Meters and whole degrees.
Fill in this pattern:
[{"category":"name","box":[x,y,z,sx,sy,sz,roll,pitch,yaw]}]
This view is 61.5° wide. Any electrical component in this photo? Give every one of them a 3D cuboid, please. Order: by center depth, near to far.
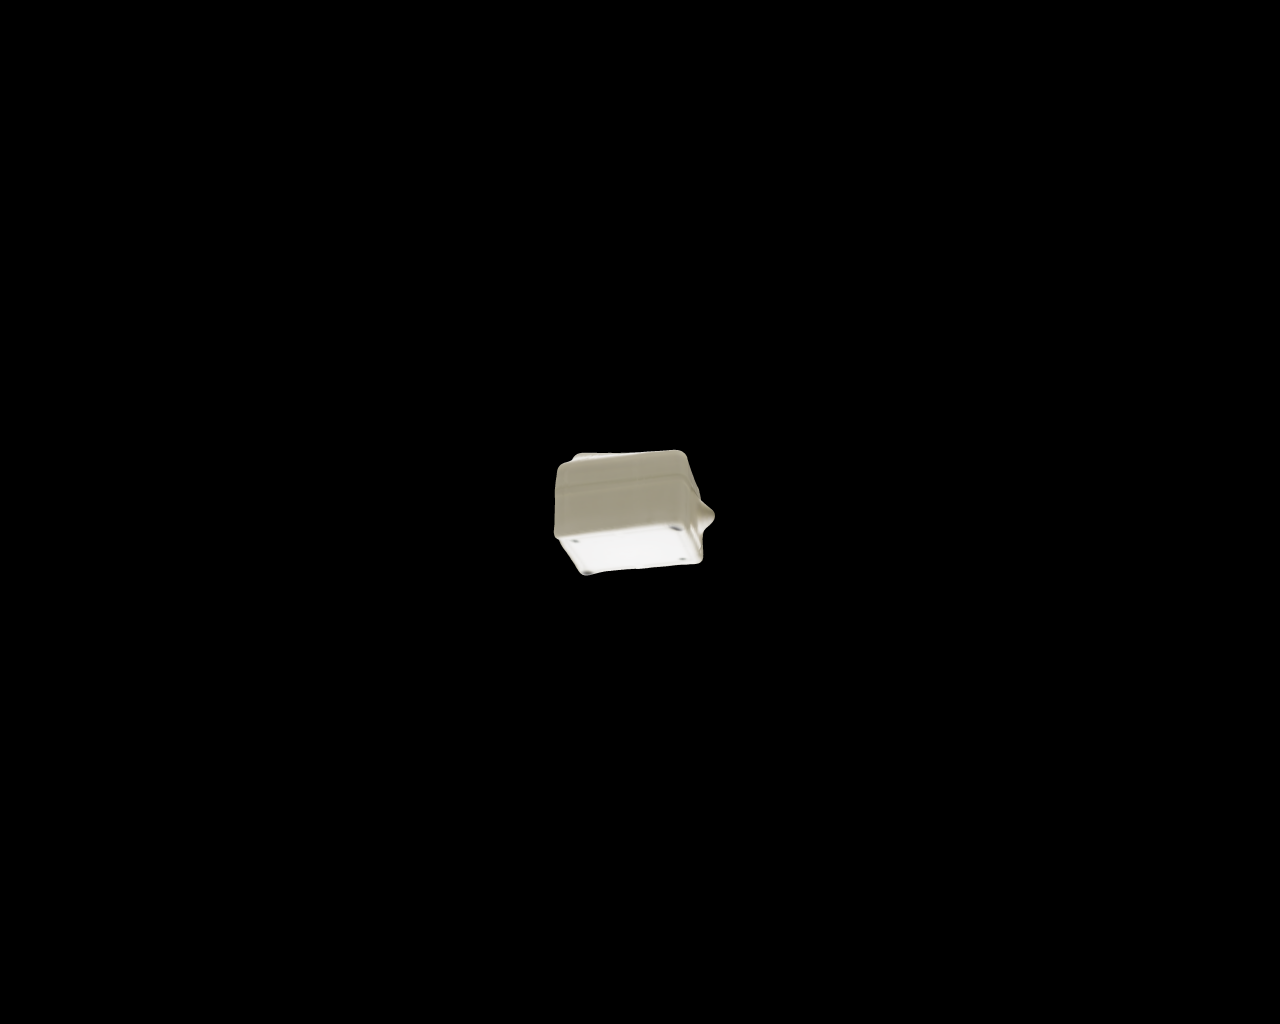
[{"category":"electrical component","box":[0.001,-0.003,0.650,0.096,0.061,0.061,-6,-28,12]}]
